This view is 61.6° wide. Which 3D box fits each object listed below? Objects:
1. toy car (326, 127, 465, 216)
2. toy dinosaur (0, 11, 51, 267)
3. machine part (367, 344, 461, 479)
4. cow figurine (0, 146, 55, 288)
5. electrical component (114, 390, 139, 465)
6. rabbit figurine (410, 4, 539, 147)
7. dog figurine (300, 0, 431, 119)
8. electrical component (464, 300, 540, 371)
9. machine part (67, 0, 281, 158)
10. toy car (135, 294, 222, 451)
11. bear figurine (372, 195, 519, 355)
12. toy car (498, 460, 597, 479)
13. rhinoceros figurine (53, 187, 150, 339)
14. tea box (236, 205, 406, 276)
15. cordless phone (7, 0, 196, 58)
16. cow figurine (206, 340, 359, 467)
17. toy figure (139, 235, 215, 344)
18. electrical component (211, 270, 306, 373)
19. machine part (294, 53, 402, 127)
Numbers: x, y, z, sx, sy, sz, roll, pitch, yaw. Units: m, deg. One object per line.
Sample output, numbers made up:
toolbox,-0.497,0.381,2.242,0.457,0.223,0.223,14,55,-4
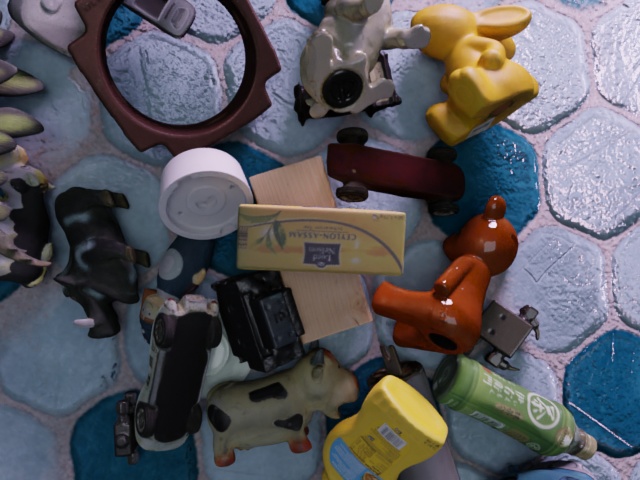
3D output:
toy car,0.095,-0.082,0.672,0.202,0.053,0.089,5,80,-25
toy dinosaur,-0.431,-0.163,0.609,0.199,0.105,0.471,-21,79,-6
machine part,0.121,0.248,0.692,0.079,0.079,0.243,-19,93,-3
cow figurine,-0.368,-0.030,0.656,0.098,0.068,0.167,14,90,-4
electrical component,-0.240,0.240,0.673,0.021,0.063,0.094,-1,93,-4
rabbit figurine,0.188,-0.231,0.672,0.162,0.121,0.173,-32,75,-5
dog figurine,0.023,-0.254,0.654,0.172,0.191,0.121,-39,131,14
electrical component,0.246,0.126,0.716,0.078,0.045,0.102,30,86,24
machine part,-0.165,-0.212,0.628,0.201,0.087,0.200,-31,115,-2
toy car,-0.173,0.160,0.650,0.073,0.056,0.201,8,101,-34
bear figurine,0.170,0.041,0.684,0.132,0.120,0.196,7,58,36
toy car,0.304,0.331,0.689,0.103,0.161,0.109,-32,86,-46
rhinoceros figurine,-0.275,0.026,0.662,0.112,0.073,0.190,-13,92,-5
tea box,-0.001,-0.002,0.577,0.170,0.098,0.068,3,92,-5
cordless phone,-0.258,-0.276,0.655,0.184,0.089,0.146,30,89,-10
cow figurine,-0.047,0.199,0.679,0.195,0.085,0.127,-10,98,-3
toy figure,-0.187,0.061,0.677,0.057,0.064,0.154,29,85,-31
electrical component,-0.073,0.093,0.643,0.058,0.134,0.114,-21,92,-29
machine part,0.032,-0.192,0.697,0.139,0.039,0.084,-18,100,-5
